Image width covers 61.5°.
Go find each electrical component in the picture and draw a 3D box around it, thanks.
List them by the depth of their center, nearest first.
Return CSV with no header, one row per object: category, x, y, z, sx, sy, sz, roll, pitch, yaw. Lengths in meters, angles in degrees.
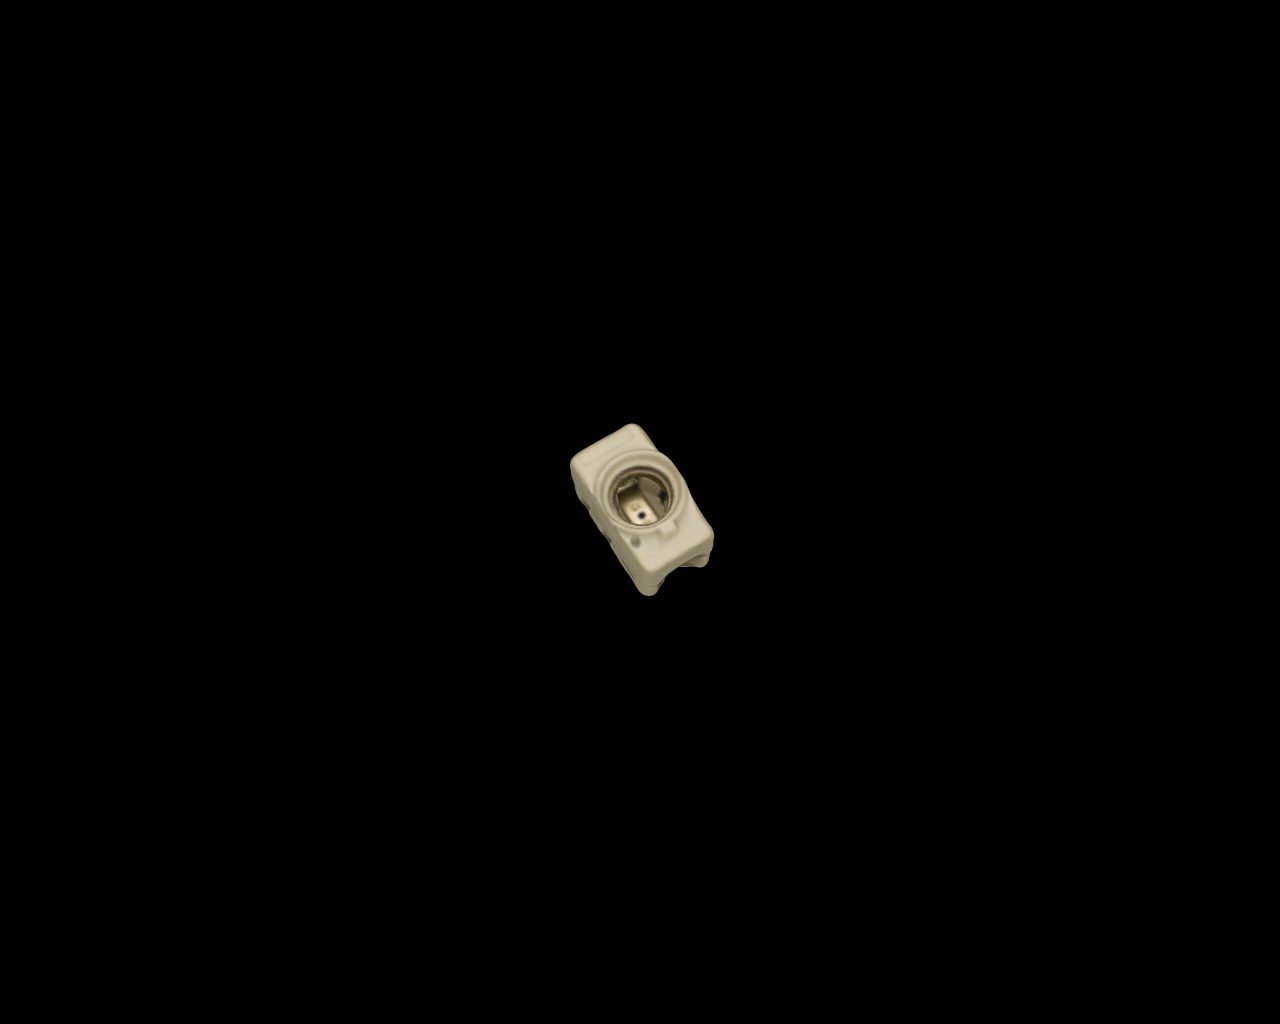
electrical component,0.001,-0.003,0.650,0.050,0.089,0.055,-30,-19,-12
